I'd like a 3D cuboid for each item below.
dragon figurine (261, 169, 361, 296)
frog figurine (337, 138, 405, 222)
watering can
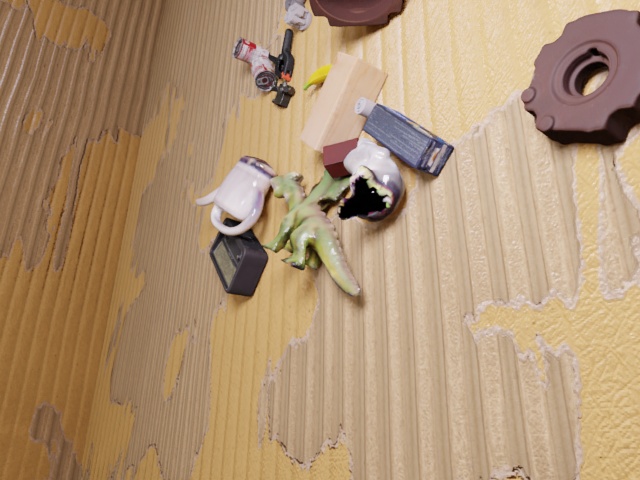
[{"bbox_3d":[0.003,-0.055,1.085,0.414,0.121,0.243,26,90,48],"label":"dragon figurine"},{"bbox_3d":[0.099,-0.115,0.961,0.163,0.123,0.134,-69,-17,-53],"label":"frog figurine"},{"bbox_3d":[-0.237,-0.135,1.420,0.225,0.103,0.351,-57,38,-3],"label":"watering can"}]
